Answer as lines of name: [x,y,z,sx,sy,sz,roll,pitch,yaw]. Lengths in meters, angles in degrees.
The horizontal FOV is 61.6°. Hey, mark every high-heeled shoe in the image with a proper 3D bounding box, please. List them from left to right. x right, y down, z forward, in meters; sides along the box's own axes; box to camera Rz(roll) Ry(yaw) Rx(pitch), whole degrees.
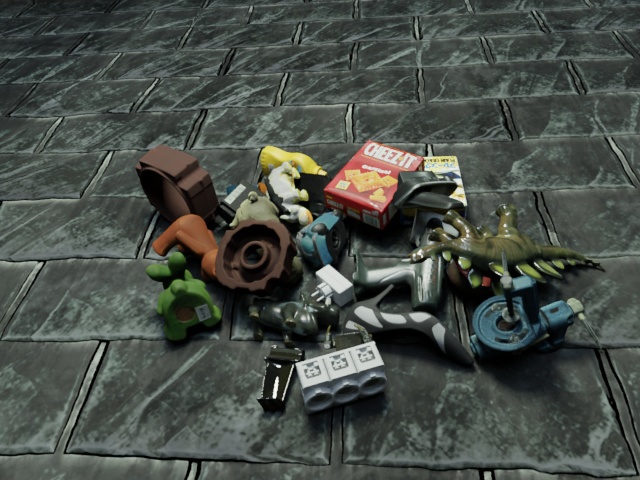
high-heeled shoe: [0.165,0.197,1.055,0.249,0.086,0.145,41,88,23]

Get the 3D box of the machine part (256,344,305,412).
machine part: [-0.076,0.260,1.025,0.084,0.039,0.139,10,43,9]

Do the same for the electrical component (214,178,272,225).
electrical component: [-0.180,-0.072,1.355,0.134,0.058,0.115,39,55,1]

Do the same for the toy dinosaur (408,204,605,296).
toy dinosaur: [0.393,0.031,1.115,0.471,0.105,0.199,-6,54,-23]

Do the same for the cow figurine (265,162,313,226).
cow figurine: [-0.082,-0.099,1.331,0.098,0.068,0.167,-26,72,17]

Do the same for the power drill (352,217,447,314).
power drill: [0.172,0.053,1.174,0.207,0.085,0.232,0,59,3]

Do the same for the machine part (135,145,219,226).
machine part: [-0.360,-0.125,1.356,0.202,0.200,0.087,23,52,27]

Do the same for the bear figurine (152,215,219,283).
bear figurine: [-0.273,0.040,1.251,0.196,0.132,0.120,51,25,12]

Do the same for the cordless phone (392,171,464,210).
cordless phone: [0.266,-0.098,1.185,0.146,0.088,0.184,-5,16,-32]

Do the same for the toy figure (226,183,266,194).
toy figure: [-0.174,-0.129,1.446,0.154,0.057,0.064,-6,51,-8]

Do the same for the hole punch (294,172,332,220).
hole punch: [-0.019,-0.105,1.393,0.142,0.092,0.115,11,80,16]

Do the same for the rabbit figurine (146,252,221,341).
rabbit figurine: [-0.308,0.109,1.151,0.121,0.158,0.170,-29,31,-10]

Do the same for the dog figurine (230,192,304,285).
dog figurine: [-0.108,-0.005,1.225,0.121,0.172,0.191,-35,41,-14]

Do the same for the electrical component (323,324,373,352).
electrical component: [0.052,0.204,1.039,0.102,0.045,0.078,-3,72,12]

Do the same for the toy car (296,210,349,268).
toy car: [-0.003,-0.004,1.260,0.103,0.109,0.162,-6,30,27]

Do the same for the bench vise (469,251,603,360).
bench vise: [0.375,0.135,0.977,0.224,0.240,0.129,-15,45,14]

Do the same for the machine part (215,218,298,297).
machine part: [-0.136,0.038,1.140,0.179,0.056,0.179,-8,63,15]

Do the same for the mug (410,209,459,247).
mug: [0.270,-0.017,1.259,0.107,0.080,0.109,10,40,8]

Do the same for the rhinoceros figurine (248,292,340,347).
rhinoceros figurine: [-0.055,0.159,1.111,0.190,0.073,0.112,2,30,14]
